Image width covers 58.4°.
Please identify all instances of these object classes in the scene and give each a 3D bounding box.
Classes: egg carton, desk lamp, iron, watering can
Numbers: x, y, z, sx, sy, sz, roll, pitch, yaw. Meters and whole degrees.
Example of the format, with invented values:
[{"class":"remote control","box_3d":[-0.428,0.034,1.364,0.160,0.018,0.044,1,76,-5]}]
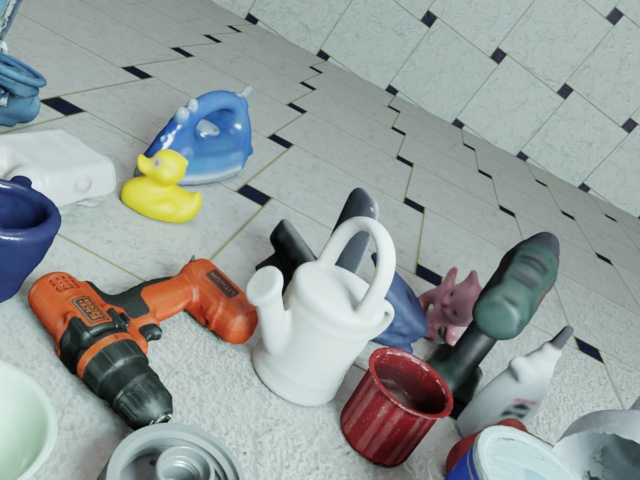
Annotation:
[{"class":"egg carton","box_3d":[-0.313,-0.075,0.659,0.107,0.069,0.151,33,25,11]},{"class":"desk lamp","box_3d":[0.260,0.219,0.510,0.117,0.213,0.204,41,27,26]},{"class":"iron","box_3d":[-0.186,-0.173,0.897,0.118,0.141,0.259,32,25,8]},{"class":"watering can","box_3d":[0.008,0.065,0.571,0.100,0.194,0.173,41,27,26]}]

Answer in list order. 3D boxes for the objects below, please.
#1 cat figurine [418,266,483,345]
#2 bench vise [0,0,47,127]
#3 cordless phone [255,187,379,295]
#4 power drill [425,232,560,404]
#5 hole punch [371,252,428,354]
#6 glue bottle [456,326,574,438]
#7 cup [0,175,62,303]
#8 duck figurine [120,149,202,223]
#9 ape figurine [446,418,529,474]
[{"class":"cat figurine","box_3d":[0.196,0.087,0.817,0.067,0.117,0.127,22,25,-14]},{"class":"bench vise","box_3d":[-0.403,-0.227,0.680,0.121,0.219,0.207,26,24,-3]},{"class":"cordless phone","box_3d":[0.006,0.003,0.702,0.094,0.185,0.147,6,32,-39]},{"class":"power drill","box_3d":[0.219,0.094,0.718,0.075,0.208,0.230,35,25,15]},{"class":"hole punch","box_3d":[0.097,0.081,0.759,0.101,0.091,0.108,21,25,-15]},{"class":"glue bottle","box_3d":[0.226,0.161,0.638,0.078,0.173,0.037,14,28,-29]},{"class":"cup","box_3d":[-0.287,0.000,0.511,0.092,0.095,0.117,17,26,-22]},{"class":"duck figurine","box_3d":[-0.202,-0.077,0.759,0.105,0.086,0.077,20,26,-18]},{"class":"ape figurine","box_3d":[0.176,0.218,0.573,0.076,0.092,0.078,36,26,18]}]
